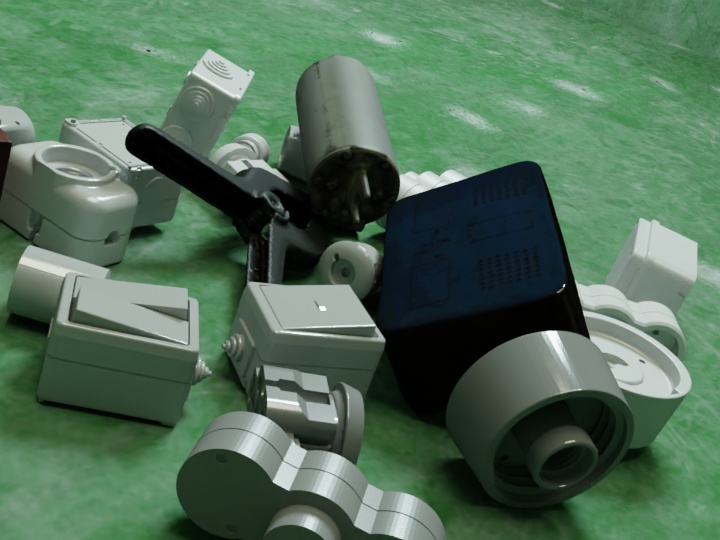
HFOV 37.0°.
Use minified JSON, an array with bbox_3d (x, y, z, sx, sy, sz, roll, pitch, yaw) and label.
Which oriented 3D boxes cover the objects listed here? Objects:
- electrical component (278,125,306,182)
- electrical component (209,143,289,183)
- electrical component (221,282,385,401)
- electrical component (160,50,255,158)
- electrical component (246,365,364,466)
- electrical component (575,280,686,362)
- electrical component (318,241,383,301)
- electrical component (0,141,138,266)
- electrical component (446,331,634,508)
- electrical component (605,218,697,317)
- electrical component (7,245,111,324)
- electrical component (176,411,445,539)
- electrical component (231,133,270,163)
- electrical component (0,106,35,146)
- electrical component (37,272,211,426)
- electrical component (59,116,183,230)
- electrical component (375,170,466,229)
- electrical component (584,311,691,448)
[{"bbox_3d":[-0.034,-0.098,1.006,0.077,0.044,0.079,15,25,-11],"label":"electrical component"},{"bbox_3d":[-0.099,-0.075,0.909,0.066,0.048,0.055,-10,46,-48],"label":"electrical component"},{"bbox_3d":[-0.041,0.044,0.688,0.096,0.061,0.061,7,28,-28],"label":"electrical component"},{"bbox_3d":[-0.140,-0.139,0.947,0.048,0.099,0.099,30,23,-10],"label":"electrical component"},{"bbox_3d":[-0.032,0.089,0.608,0.057,0.058,0.078,10,26,-15],"label":"electrical component"},{"bbox_3d":[0.199,0.036,0.899,0.138,0.052,0.073,18,25,-6],"label":"electrical component"},{"bbox_3d":[0.000,0.000,0.833,0.048,0.048,0.062,31,17,21],"label":"electrical component"},{"bbox_3d":[-0.206,-0.050,0.757,0.095,0.059,0.054,31,27,23],"label":"electrical component"},{"bbox_3d":[0.112,0.097,0.649,0.108,0.108,0.060,8,33,-25],"label":"electrical component"},{"bbox_3d":[0.261,0.008,0.975,0.057,0.078,0.113,27,25,7],"label":"electrical component"},{"bbox_3d":[-0.171,0.017,0.665,0.081,0.043,0.043,18,25,-7],"label":"electrical component"},{"bbox_3d":[-0.026,0.129,0.524,0.138,0.052,0.073,28,25,0],"label":"electrical component"},{"bbox_3d":[-0.103,-0.104,0.967,0.035,0.035,0.061,22,13,3],"label":"electrical component"},{"bbox_3d":[-0.304,-0.107,0.817,0.079,0.043,0.077,31,27,20],"label":"electrical component"},{"bbox_3d":[-0.131,0.043,0.621,0.096,0.061,0.061,13,26,-16],"label":"electrical component"},{"bbox_3d":[-0.189,-0.075,0.819,0.096,0.061,0.062,34,28,28],"label":"electrical component"},{"bbox_3d":[0.055,-0.067,0.995,0.074,0.052,0.138,32,24,26],"label":"electrical component"},{"bbox_3d":[0.174,0.083,0.773,0.108,0.060,0.108,17,25,-8],"label":"electrical component"}]
